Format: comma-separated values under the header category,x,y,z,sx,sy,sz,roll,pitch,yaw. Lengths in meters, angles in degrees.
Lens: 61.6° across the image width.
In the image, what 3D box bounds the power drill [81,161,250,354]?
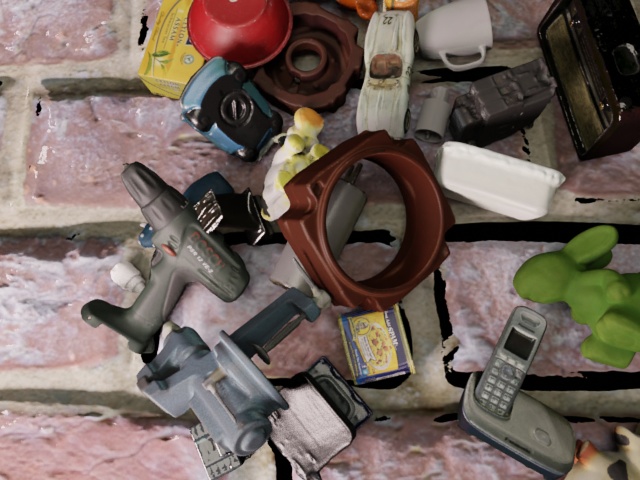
category,x,y,z,sx,sy,sz,roll,pitch,yaw
power drill,-0.228,0.037,0.733,0.232,0.086,0.207,41,87,-19

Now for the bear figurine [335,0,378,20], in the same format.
category,x,y,z,sx,sy,sz,roll,pitch,yaw
bear figurine,0.008,-0.424,0.827,0.196,0.131,0.120,19,65,15

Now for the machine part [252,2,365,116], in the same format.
category,x,y,z,sx,sy,sz,roll,pitch,yaw
machine part,-0.020,-0.274,0.831,0.179,0.056,0.179,-1,78,4

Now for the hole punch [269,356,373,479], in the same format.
category,x,y,z,sx,sy,sz,roll,pitch,yaw
hole punch,-0.006,0.230,0.709,0.142,0.092,0.116,47,113,10

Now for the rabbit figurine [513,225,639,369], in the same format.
category,x,y,z,sx,sy,sz,roll,pitch,yaw
rabbit figurine,0.347,0.058,0.699,0.170,0.121,0.159,25,76,25

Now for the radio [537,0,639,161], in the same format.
category,x,y,z,sx,sy,sz,roll,pitch,yaw
radio,0.389,-0.240,0.751,0.073,0.131,0.229,-13,77,0

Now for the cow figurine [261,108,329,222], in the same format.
category,x,y,z,sx,sy,sz,roll,pitch,yaw
cow figurine,-0.038,-0.107,0.775,0.068,0.098,0.167,26,56,-20

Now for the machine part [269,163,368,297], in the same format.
category,x,y,z,sx,sy,sz,roll,pitch,yaw
machine part,-0.002,-0.002,0.756,0.079,0.079,0.243,25,81,9

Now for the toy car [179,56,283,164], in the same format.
category,x,y,z,sx,sy,sz,roll,pitch,yaw
toy car,-0.137,-0.191,0.792,0.109,0.161,0.103,-53,39,-3

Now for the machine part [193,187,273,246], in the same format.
category,x,y,z,sx,sy,sz,roll,pitch,yaw
machine part,-0.114,-0.035,0.746,0.039,0.139,0.084,-19,77,28

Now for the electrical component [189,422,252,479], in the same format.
category,x,y,z,sx,sy,sz,roll,pitch,yaw
electrical component,-0.129,0.262,0.685,0.048,0.119,0.075,-27,79,-2

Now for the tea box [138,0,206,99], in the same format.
category,x,y,z,sx,sy,sz,roll,pitch,yaw
tea box,-0.208,-0.310,0.847,0.098,0.068,0.169,11,77,6

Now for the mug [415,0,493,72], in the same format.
category,x,y,z,sx,sy,sz,roll,pitch,yaw
mug,0.202,-0.304,0.813,0.107,0.080,0.109,-10,82,15

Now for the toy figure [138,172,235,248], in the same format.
category,x,y,z,sx,sy,sz,roll,pitch,yaw
toy figure,-0.197,-0.037,0.789,0.154,0.064,0.057,-39,115,0

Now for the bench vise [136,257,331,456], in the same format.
category,x,y,z,sx,sy,sz,roll,pitch,yaw
bench vise,-0.093,0.135,0.661,0.240,0.128,0.224,-41,34,-15

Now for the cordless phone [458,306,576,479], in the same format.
category,x,y,z,sx,sy,sz,roll,pitch,yaw
cordless phone,0.271,0.190,0.690,0.147,0.088,0.184,28,77,11

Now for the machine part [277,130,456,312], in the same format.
category,x,y,z,sx,sy,sz,roll,pitch,yaw
machine part,0.065,-0.025,0.696,0.201,0.087,0.200,-36,108,-18

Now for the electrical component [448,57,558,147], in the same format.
category,x,y,z,sx,sy,sz,roll,pitch,yaw
electrical component,0.249,-0.184,0.758,0.134,0.114,0.058,-22,72,-1

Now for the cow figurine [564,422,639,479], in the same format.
category,x,y,z,sx,sy,sz,roll,pitch,yaw
cow figurine,0.364,0.304,0.654,0.127,0.085,0.195,36,80,17

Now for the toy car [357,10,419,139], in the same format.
category,x,y,z,sx,sy,sz,roll,pitch,yaw
toy car,0.099,-0.236,0.792,0.074,0.056,0.201,7,90,22
